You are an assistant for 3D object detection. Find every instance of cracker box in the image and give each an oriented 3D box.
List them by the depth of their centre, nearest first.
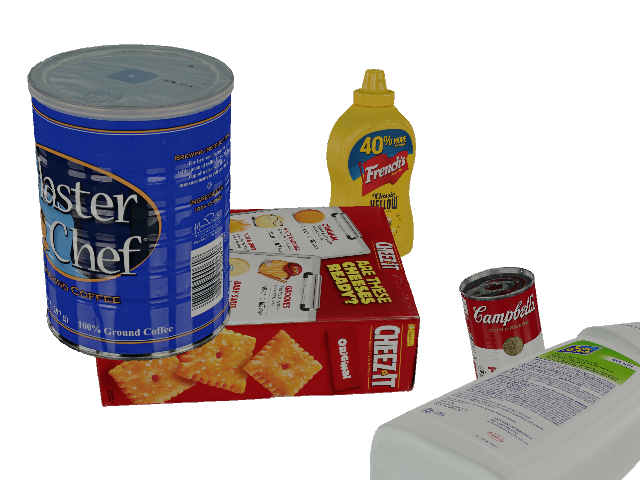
[{"bbox_3d":[-0.049,0.043,0.774,0.213,0.072,0.164,-2,30,-6],"label":"cracker box"}]

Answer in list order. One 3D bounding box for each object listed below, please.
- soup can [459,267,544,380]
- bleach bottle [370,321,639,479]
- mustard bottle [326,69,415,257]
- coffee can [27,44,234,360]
[{"bbox_3d":[0.169,0.084,0.979,0.068,0.102,0.068,-11,18,4],"label":"soup can"},{"bbox_3d":[0.147,0.100,0.603,0.250,0.068,0.103,-18,27,-39],"label":"bleach bottle"},{"bbox_3d":[0.051,-0.075,1.071,0.096,0.192,0.058,-9,19,-30],"label":"mustard bottle"},{"bbox_3d":[-0.098,-0.022,0.568,0.103,0.140,0.103,2,27,-1],"label":"coffee can"}]
